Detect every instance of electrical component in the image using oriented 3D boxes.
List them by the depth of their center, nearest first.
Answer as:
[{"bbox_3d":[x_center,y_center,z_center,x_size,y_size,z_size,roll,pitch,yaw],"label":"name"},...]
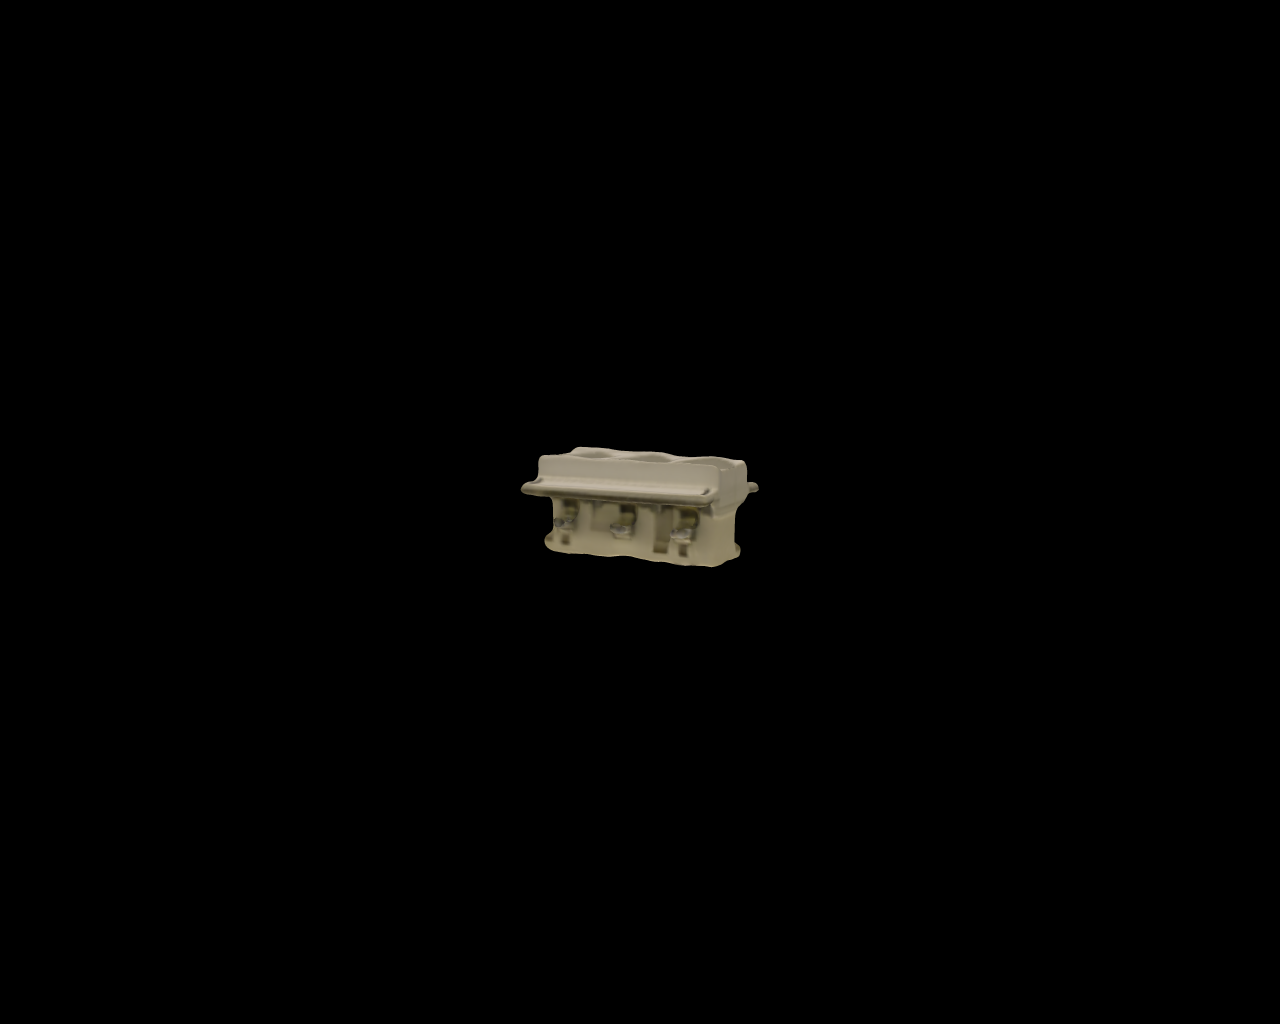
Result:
[{"bbox_3d":[0.001,-0.003,0.650,0.121,0.063,0.079,5,12,28],"label":"electrical component"}]
